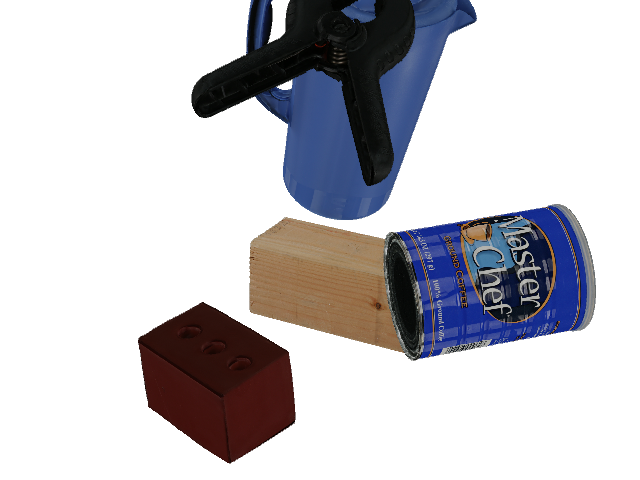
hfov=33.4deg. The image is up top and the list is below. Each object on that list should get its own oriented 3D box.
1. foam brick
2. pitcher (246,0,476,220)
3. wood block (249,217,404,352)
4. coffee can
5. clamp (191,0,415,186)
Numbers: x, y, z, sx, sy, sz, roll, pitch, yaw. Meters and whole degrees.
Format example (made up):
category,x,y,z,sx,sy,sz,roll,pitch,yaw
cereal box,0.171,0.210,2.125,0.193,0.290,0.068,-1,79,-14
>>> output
category,x,y,z,sx,sy,sz,roll,pitch,yaw
foam brick,-0.060,0.081,0.618,0.078,0.051,0.052,25,40,37
pitcher,0.023,-0.137,0.954,0.144,0.243,0.149,-30,59,-34
wood block,0.032,0.048,1.174,0.206,0.091,0.090,13,26,23
coffee can,0.130,0.032,0.842,0.140,0.103,0.103,-10,1,-9
clamp,0.016,-0.107,0.634,0.120,0.171,0.039,33,-29,5
